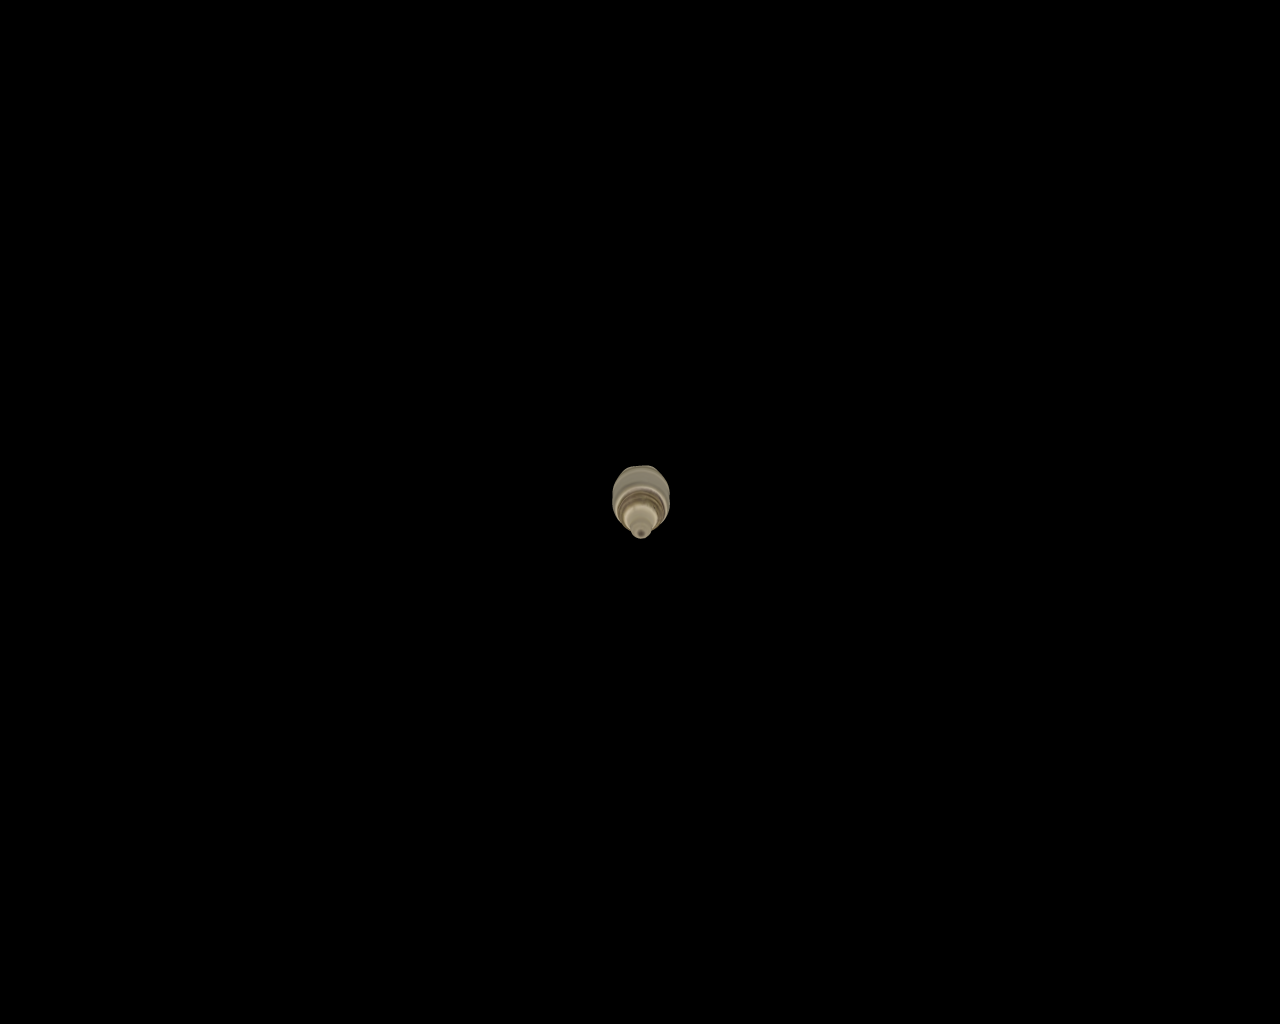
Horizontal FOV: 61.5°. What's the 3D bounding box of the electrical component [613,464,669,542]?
[{"bbox_3d":[0.001,-0.003,0.650,0.035,0.035,0.061,0,30,0],"label":"electrical component"}]
